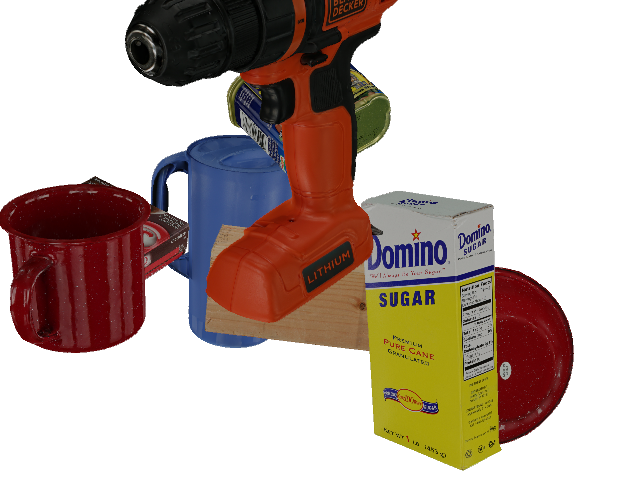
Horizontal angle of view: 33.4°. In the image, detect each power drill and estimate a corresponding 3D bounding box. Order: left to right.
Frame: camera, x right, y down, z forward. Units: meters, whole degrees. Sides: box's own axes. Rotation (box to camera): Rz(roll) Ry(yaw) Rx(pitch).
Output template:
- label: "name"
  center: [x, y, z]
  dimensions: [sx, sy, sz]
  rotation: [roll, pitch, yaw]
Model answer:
- label: "power drill"
  center: [-0.022, -0.055, 0.543]
  dimensions: [0.057, 0.188, 0.184]
  rotation: [24, 37, 31]

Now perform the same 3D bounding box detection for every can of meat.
- label: "can of meat"
  center: [-0.008, -0.102, 0.834]
  dimensions: [0.102, 0.084, 0.057]
  rotation: [-30, -32, -21]

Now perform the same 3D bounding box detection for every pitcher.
- label: "pitcher"
  center: [-0.110, 0.002, 1.283]
  dimensions: [0.149, 0.243, 0.144]
  rotation: [20, 26, 29]

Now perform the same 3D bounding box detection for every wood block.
- label: "wood block"
  center: [-0.009, 0.050, 1.099]
  dimensions: [0.206, 0.091, 0.090]
  rotation: [7, 19, 0]

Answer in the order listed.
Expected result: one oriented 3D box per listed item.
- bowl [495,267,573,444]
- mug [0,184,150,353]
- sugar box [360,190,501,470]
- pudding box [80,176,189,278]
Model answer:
- label: "bowl"
  center: [0.149, 0.105, 0.914]
  dimensions: [0.162, 0.162, 0.055]
  rotation: [0, 6, -7]
- label: "mug"
  center: [-0.157, 0.023, 0.669]
  dimensions: [0.093, 0.081, 0.117]
  rotation: [8, 25, 13]
- label: "sugar box"
  center: [0.075, 0.059, 0.733]
  dimensions: [0.048, 0.176, 0.094]
  rotation: [-18, 18, -37]
- label: "pudding box"
  center: [-0.187, -0.006, 0.939]
  dimensions: [0.114, 0.039, 0.089]
  rotation: [24, 33, 21]
